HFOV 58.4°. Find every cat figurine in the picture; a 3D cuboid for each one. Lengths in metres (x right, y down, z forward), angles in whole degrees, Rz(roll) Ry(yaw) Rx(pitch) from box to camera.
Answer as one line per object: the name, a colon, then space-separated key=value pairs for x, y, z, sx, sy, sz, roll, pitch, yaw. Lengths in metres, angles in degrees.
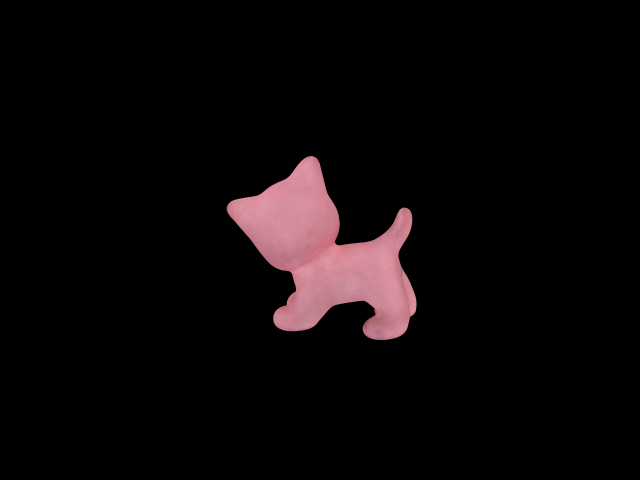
cat figurine: x=0.004 y=0.001 z=0.400 sx=0.127 sy=0.118 sz=0.067 roll=2 pitch=12 yaw=11
